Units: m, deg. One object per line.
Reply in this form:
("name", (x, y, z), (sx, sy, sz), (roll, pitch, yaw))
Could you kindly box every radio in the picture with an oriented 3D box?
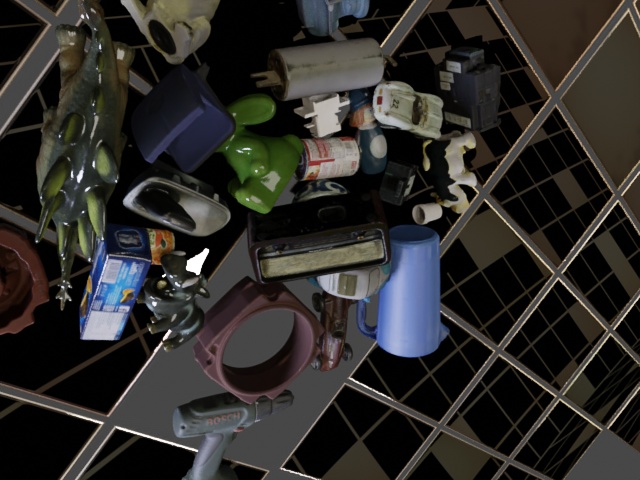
("radio", (-0.002, -0.003, 0.875), (0.230, 0.073, 0.131), (-11, 146, -1))

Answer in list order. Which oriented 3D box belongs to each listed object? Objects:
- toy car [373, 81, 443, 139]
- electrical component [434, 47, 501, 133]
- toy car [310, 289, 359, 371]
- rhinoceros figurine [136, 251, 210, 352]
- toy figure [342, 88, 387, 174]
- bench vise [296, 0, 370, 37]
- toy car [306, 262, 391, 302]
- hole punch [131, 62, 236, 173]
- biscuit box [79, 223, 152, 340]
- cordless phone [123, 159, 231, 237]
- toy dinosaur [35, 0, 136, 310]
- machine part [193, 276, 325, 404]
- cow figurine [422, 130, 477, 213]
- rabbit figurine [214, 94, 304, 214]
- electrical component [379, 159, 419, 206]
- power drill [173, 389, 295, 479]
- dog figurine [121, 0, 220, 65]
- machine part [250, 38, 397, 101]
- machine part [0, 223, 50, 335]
("toy car", (0.157, -0.218, 0.913), (0.201, 0.056, 0.073), (0, 94, -49))
("electrical component", (0.259, -0.266, 0.944), (0.058, 0.115, 0.134), (-26, 125, -20))
("toy car", (0.028, 0.178, 1.062), (0.089, 0.053, 0.201), (-9, 115, -29))
("rhinoceros figurine", (-0.221, 0.096, 0.831), (0.112, 0.073, 0.190), (-22, 145, -19))
("toy figure", (0.082, -0.190, 0.917), (0.064, 0.058, 0.154), (-53, 138, -49))
("bench vise", (0.043, -0.401, 0.735), (0.241, 0.129, 0.223), (-23, 138, -8))
("toy car", (0.053, 0.056, 0.964), (0.162, 0.103, 0.109), (6, 112, -5))
("hole punch", (-0.194, -0.164, 0.714), (0.142, 0.116, 0.092), (-42, 166, 17))
("biscuit box", (-0.296, 0.064, 0.767), (0.059, 0.063, 0.202), (7, 135, -31))
("cordless phone", (-0.184, -0.038, 0.756), (0.146, 0.184, 0.088), (26, 93, -35))
("toy dinosaur", (-0.299, -0.084, 0.663), (0.105, 0.199, 0.471), (7, 142, -21))
("machine part", (-0.107, 0.179, 0.964), (0.201, 0.087, 0.200), (-45, 126, -6))
("cow figurine", (0.244, -0.121, 1.032), (0.098, 0.068, 0.167), (-16, 116, -16))
("rabbit figurine", (-0.116, -0.142, 0.791), (0.170, 0.121, 0.159), (33, 101, -22))
("electrical component", (0.135, -0.100, 0.955), (0.119, 0.048, 0.074), (-32, 140, -64))
("power drill", (-0.170, 0.382, 1.027), (0.232, 0.086, 0.207), (6, 113, -30))
("dog figurine", (-0.149, -0.340, 0.701), (0.190, 0.121, 0.172), (-47, 173, -29))
("machine part", (0.009, -0.264, 0.827), (0.243, 0.079, 0.079), (-17, 120, -22))
("machine part", (-0.461, 0.054, 0.722), (0.179, 0.056, 0.179), (-12, 117, -25))
